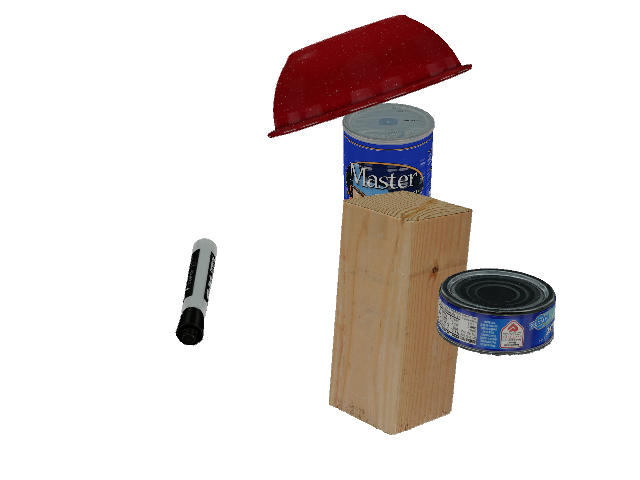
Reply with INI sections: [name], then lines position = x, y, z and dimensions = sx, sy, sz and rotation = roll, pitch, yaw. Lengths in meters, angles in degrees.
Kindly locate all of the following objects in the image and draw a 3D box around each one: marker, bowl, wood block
[marker]
position = -0.089, 0.036, 0.775
dimensions = 0.020, 0.020, 0.121
rotation = 0, 30, 0
[bowl]
position = 0.028, -0.128, 0.800
dimensions = 0.162, 0.055, 0.162
rotation = -19, 7, 2
[wood block]
position = 0.075, 0.066, 1.017
dimensions = 0.090, 0.206, 0.090
rotation = -11, 21, -43

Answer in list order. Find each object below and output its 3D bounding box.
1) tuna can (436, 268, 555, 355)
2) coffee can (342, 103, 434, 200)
[tuna can]
position = 0.129, 0.051, 0.781
dimensions = 0.086, 0.034, 0.086
rotation = 0, 20, 0
[coffee can]
position = 0.077, -0.073, 1.220
dimensions = 0.103, 0.140, 0.103
rotation = -1, 30, 0
